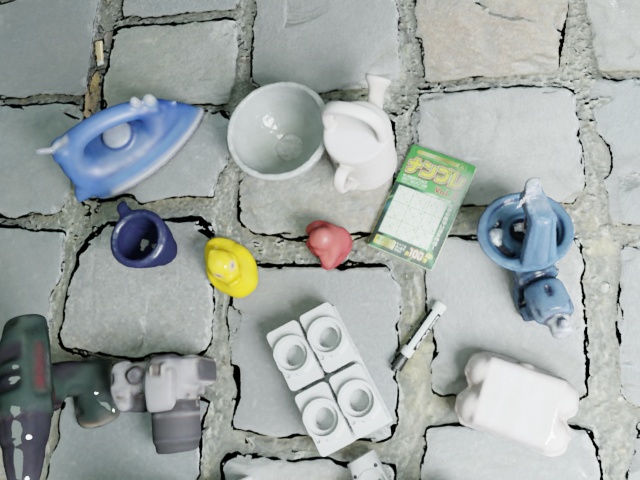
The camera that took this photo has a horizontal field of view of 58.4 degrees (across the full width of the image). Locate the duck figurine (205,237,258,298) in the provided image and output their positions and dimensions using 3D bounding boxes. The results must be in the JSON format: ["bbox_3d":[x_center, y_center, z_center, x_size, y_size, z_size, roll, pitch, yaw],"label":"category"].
[{"bbox_3d":[-0.146,0.036,0.876,0.077,0.086,0.104,-37,72,0],"label":"duck figurine"}]

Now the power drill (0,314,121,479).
[{"bbox_3d":[-0.371,0.222,0.807,0.075,0.209,0.229,-21,73,5],"label":"power drill"}]

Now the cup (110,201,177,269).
[{"bbox_3d":[-0.274,-0.003,0.906,0.091,0.095,0.117,-35,72,1],"label":"cup"}]

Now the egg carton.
[{"bbox_3d":[0.260,0.215,0.761,0.150,0.069,0.107,16,79,14],"label":"egg carton"}]

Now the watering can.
[{"bbox_3d":[0.056,-0.157,0.831,0.100,0.194,0.173,-3,75,10],"label":"watering can"}]

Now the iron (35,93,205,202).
[{"bbox_3d":[-0.324,-0.176,0.936,0.258,0.141,0.118,-32,72,2],"label":"iron"}]

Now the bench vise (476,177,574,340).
[{"bbox_3d":[0.286,0.012,0.729,0.121,0.220,0.207,-35,72,1],"label":"bench vise"}]

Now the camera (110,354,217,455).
[{"bbox_3d":[-0.229,0.239,0.832,0.143,0.101,0.137,-9,74,9],"label":"camera"}]

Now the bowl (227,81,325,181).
[{"bbox_3d":[-0.059,-0.162,0.917,0.167,0.075,0.167,-3,75,10],"label":"bowl"}]

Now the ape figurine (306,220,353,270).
[{"bbox_3d":[0.008,0.003,0.852,0.076,0.092,0.078,-6,74,9],"label":"ape figurine"}]
